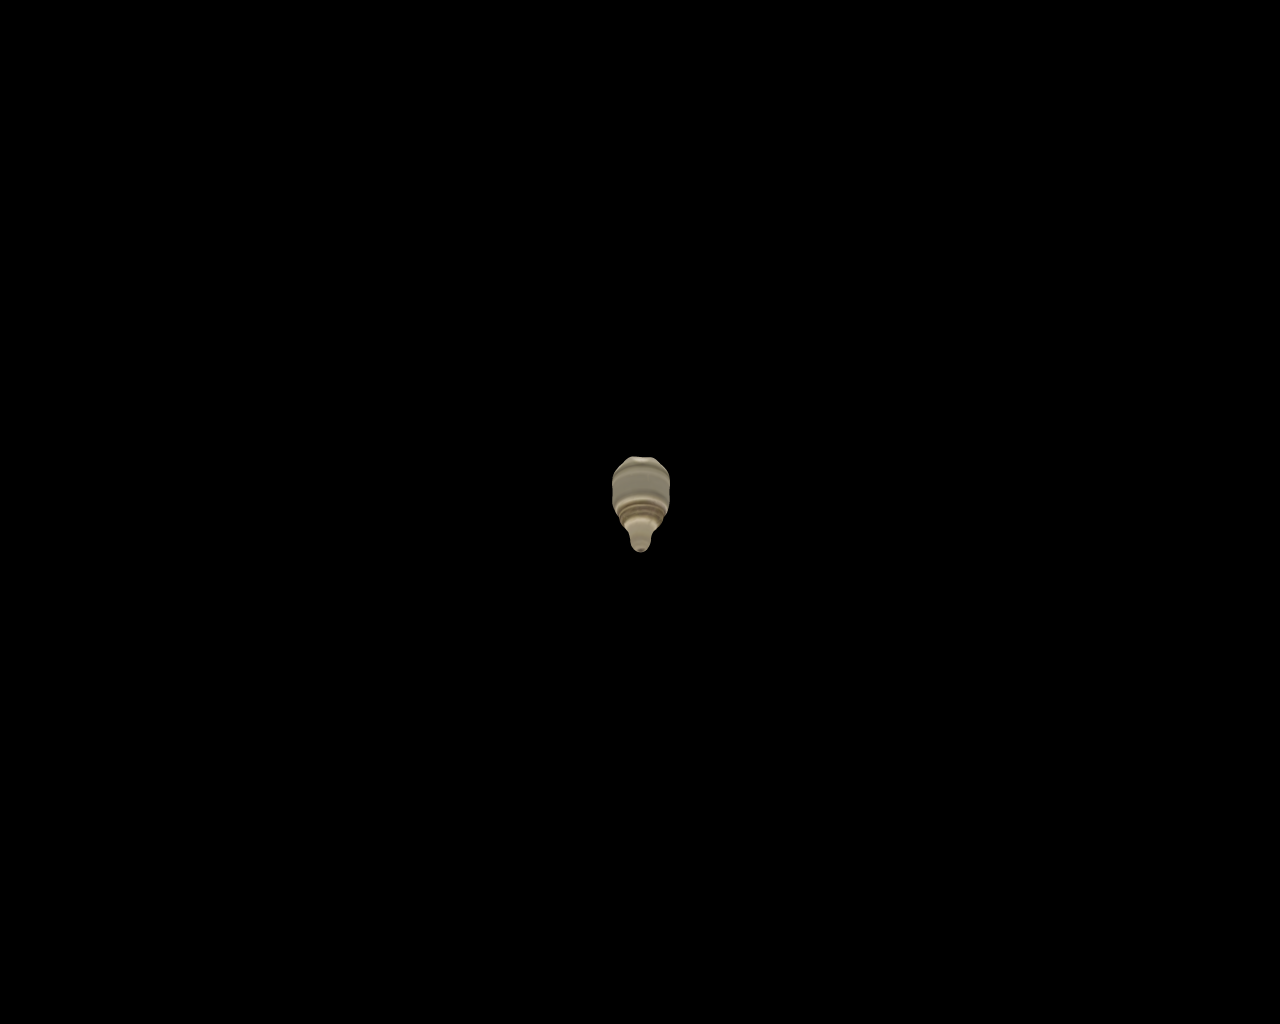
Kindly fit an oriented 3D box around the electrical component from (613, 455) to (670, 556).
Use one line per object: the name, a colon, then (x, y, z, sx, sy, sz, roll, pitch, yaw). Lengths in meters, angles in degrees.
electrical component: (0.001, -0.003, 0.650, 0.035, 0.061, 0.035, 0, -33, 0)
